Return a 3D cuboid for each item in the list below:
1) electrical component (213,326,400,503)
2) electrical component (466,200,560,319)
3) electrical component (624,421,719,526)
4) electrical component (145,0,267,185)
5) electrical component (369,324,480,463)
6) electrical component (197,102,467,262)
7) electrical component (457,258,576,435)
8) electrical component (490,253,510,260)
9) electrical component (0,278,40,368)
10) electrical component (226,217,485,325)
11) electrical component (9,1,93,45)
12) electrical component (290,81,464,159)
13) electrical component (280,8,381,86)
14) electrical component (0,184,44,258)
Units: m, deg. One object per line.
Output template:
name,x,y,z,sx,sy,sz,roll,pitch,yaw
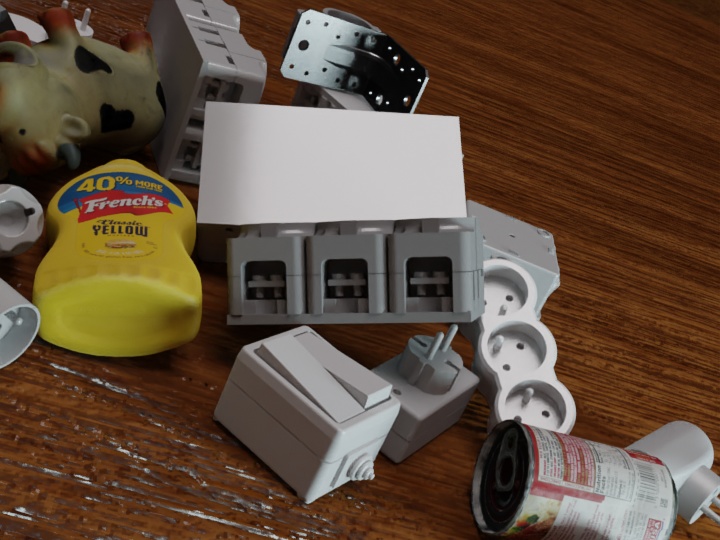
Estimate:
electrical component,-0.024,0.081,0.613,0.096,0.061,0.062,37,29,24
electrical component,0.120,-0.010,0.914,0.100,0.048,0.099,22,27,-6
electrical component,0.217,0.143,0.721,0.079,0.043,0.077,40,30,28
electrical component,-0.138,-0.160,0.909,0.060,0.105,0.186,10,30,-27
electrical component,0.040,0.067,0.676,0.047,0.075,0.083,35,28,21
electrical component,-0.022,-0.057,0.786,0.186,0.060,0.105,3,59,-6
electrical component,0.102,0.068,0.733,0.052,0.073,0.138,-9,61,-7
electrical component,0.097,0.017,0.830,0.048,0.062,0.048,19,27,-10
electrical component,-0.220,0.015,0.591,0.081,0.043,0.043,35,28,20
electrical component,0.000,0.000,0.681,0.150,0.061,0.089,-1,1,12
electrical component,-0.248,-0.189,0.906,0.138,0.073,0.052,18,27,-13
electrical component,0.009,-0.121,1.008,0.089,0.061,0.150,-4,38,-43
electrical component,-0.019,-0.207,1.007,0.089,0.055,0.050,9,31,-29
electrical component,-0.221,-0.028,0.659,0.043,0.043,0.062,8,-8,-30
